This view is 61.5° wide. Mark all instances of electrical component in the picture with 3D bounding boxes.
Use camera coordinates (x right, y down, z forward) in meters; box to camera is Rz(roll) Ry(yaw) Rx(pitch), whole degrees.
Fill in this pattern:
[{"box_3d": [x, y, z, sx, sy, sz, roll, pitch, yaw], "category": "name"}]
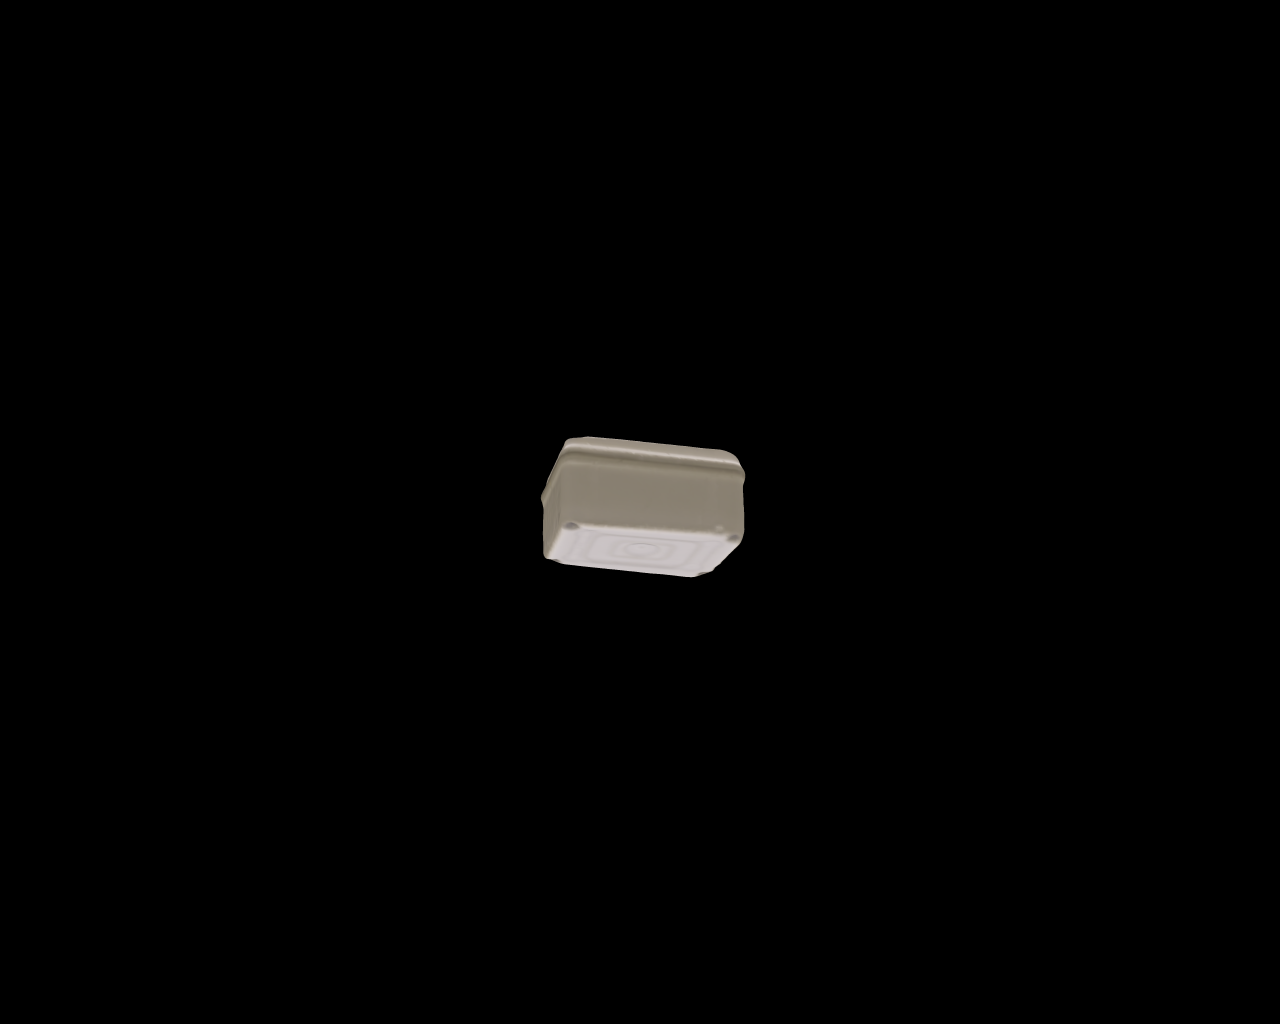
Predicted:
[{"box_3d": [0.001, -0.003, 0.650, 0.113, 0.057, 0.078, 6, -23, -14], "category": "electrical component"}]
